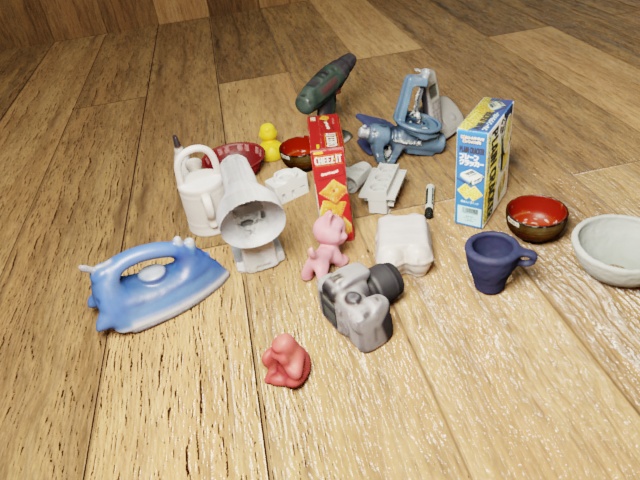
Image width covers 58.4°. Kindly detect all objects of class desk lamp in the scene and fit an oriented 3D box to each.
[{"bbox_3d":[-0.135,-0.041,1.080,0.118,0.214,0.202,-15,36,-10],"label":"desk lamp"}]

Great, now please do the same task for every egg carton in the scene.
[{"bbox_3d":[0.157,0.007,1.083,0.107,0.069,0.150,-3,36,6],"label":"egg carton"}]

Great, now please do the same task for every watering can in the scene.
[{"bbox_3d":[-0.256,-0.116,1.224,0.101,0.194,0.172,-32,42,-30],"label":"watering can"}]

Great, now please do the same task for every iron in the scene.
[{"bbox_3d":[-0.295,0.059,1.033,0.259,0.142,0.118,-24,38,-21],"label":"iron"}]

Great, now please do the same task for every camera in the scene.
[{"bbox_3d":[0.080,0.090,0.953,0.137,0.101,0.142,-24,39,-22],"label":"camera"}]

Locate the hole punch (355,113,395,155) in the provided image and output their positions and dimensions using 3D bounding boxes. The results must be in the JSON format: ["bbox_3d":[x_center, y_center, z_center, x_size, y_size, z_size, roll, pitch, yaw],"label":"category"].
[{"bbox_3d":[0.149,-0.283,1.470,0.101,0.091,0.108,-16,36,-12],"label":"hole punch"}]

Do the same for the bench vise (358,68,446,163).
[{"bbox_3d":[0.199,-0.286,1.354,0.208,0.220,0.121,-20,37,-17],"label":"bench vise"}]

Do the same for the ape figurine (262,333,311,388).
[{"bbox_3d":[-0.051,0.178,0.864,0.076,0.092,0.077,-22,38,-18],"label":"ape figurine"}]

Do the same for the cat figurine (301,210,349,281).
[{"bbox_3d":[0.010,0.004,1.073,0.067,0.118,0.128,12,40,26],"label":"cat figurine"}]

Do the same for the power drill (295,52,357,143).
[{"bbox_3d":[0.028,-0.353,1.489,0.075,0.209,0.230,19,43,32],"label":"power drill"}]

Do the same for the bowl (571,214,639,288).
[{"bbox_3d":[0.515,0.029,0.979,0.167,0.075,0.167,-5,35,4],"label":"bowl"}]

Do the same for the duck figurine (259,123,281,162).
[{"bbox_3d":[-0.132,-0.261,1.497,0.077,0.086,0.104,-11,36,-5],"label":"duck figurine"}]

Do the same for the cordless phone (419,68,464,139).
[{"bbox_3d":[0.302,-0.354,1.459,0.093,0.185,0.148,19,44,33],"label":"cordless phone"}]

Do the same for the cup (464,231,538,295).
[{"bbox_3d":[0.306,0.046,0.977,0.117,0.095,0.092,7,38,20],"label":"cup"}]

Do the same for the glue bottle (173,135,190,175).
[{"bbox_3d":[-0.312,-0.163,1.318,0.037,0.173,0.078,-7,35,1],"label":"glue bottle"}]
